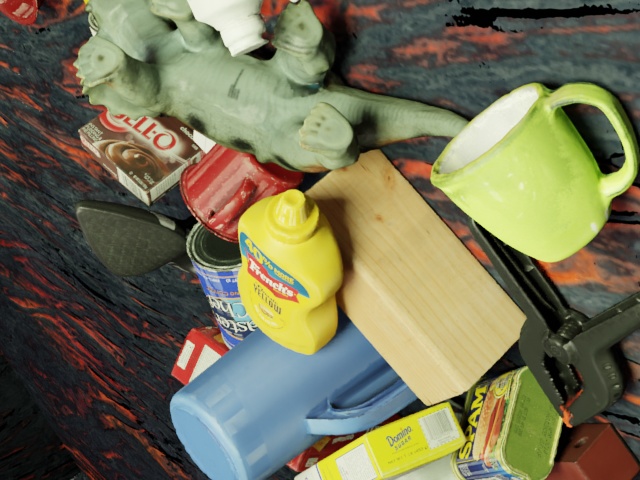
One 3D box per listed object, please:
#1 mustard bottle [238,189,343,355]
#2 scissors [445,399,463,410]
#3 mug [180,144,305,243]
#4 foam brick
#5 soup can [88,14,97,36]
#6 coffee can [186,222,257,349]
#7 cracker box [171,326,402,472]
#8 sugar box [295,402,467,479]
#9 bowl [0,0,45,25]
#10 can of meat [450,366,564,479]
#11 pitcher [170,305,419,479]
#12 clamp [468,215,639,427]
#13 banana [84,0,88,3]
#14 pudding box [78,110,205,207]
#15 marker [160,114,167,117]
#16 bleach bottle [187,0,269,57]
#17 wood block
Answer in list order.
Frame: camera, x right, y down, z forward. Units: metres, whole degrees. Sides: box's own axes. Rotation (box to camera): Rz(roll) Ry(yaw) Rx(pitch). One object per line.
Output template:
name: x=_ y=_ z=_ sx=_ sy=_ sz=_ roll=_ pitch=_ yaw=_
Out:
mustard bottle: x=-0.025 y=0.018 z=0.862 sx=0.096 sy=0.058 sz=0.192 roll=43 pitch=156 yaw=19
scissors: x=0.075 y=0.145 z=1.150 sx=0.202 sy=0.016 sz=0.096 roll=36 pitch=154 yaw=28
mug: x=-0.071 y=-0.051 z=0.965 sx=0.093 sy=0.117 sz=0.082 roll=41 pitch=123 yaw=-10
foam brick: x=0.226 y=0.193 z=0.919 sx=0.051 sy=0.053 sz=0.078 roll=52 pitch=155 yaw=-7
soup can: x=-0.181 y=-0.182 z=1.047 sx=0.069 sy=0.068 sz=0.102 roll=32 pitch=150 yaw=34
coffee can: x=-0.075 y=0.044 z=1.152 sx=0.103 sy=0.102 sz=0.140 roll=29 pitch=149 yaw=38
cracker box: x=-0.038 y=0.176 z=1.221 sx=0.214 sy=0.072 sz=0.163 roll=30 pitch=-168 yaw=36
sugar box: x=0.050 y=0.201 z=0.969 sx=0.176 sy=0.093 sz=0.048 roll=-43 pitch=66 yaw=58
bowl: x=-0.332 y=-0.312 z=1.131 sx=0.162 sy=0.055 sz=0.162 roll=39 pitch=154 yaw=23
can of meat: x=0.164 y=0.163 z=0.920 sx=0.057 sy=0.102 sz=0.084 roll=24 pitch=157 yaw=-13
pitcher: x=-0.008 y=0.126 z=0.985 sx=0.145 sy=0.242 sz=0.149 roll=53 pitch=152 yaw=5
clamp: x=0.184 y=0.066 z=0.823 sx=0.165 sy=0.036 sz=0.210 roll=34 pitch=152 yaw=32
banana: x=-0.226 y=-0.253 z=1.059 sx=0.070 sy=0.037 sz=0.198 roll=27 pitch=148 yaw=38
pudding box: x=-0.190 y=-0.102 z=1.153 sx=0.113 sy=0.090 sz=0.039 roll=42 pitch=157 yaw=15
marker: x=-0.203 y=-0.176 z=1.152 sx=0.121 sy=0.020 sz=0.020 roll=45 pitch=156 yaw=10
bleach bottle: x=-0.100 y=-0.247 z=0.742 sx=0.103 sy=0.068 sz=0.251 roll=-14 pitch=100 yaw=66
wood block: x=0.067 y=0.030 z=0.907 sx=0.206 sy=0.090 sz=0.091 roll=49 pitch=157 yaw=1
